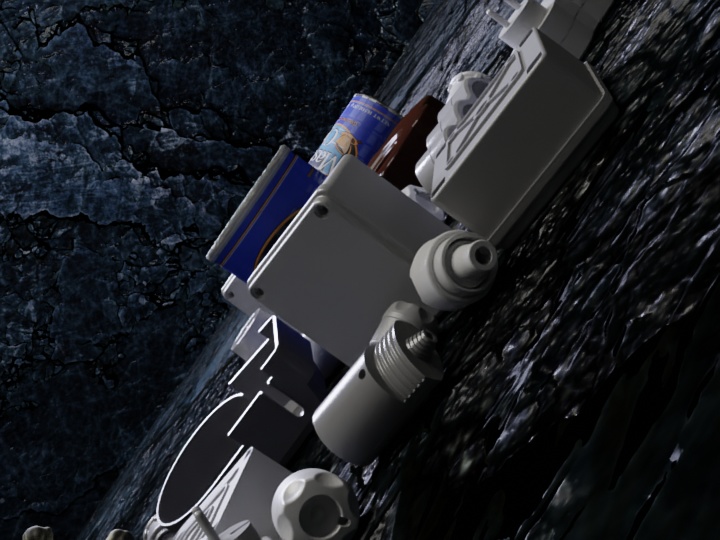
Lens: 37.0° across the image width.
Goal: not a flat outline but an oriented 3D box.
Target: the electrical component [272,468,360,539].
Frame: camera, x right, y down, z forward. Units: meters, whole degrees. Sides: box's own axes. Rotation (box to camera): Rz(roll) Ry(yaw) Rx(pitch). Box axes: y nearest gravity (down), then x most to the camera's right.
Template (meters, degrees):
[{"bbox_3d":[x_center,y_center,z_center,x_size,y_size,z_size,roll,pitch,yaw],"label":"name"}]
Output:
[{"bbox_3d":[-0.025,0.125,0.563,0.043,0.043,0.062,-57,6,-10],"label":"electrical component"}]

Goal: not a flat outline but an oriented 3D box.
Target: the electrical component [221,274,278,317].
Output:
[{"bbox_3d":[-0.056,0.007,1.016,0.108,0.109,0.056,-51,6,28],"label":"electrical component"}]

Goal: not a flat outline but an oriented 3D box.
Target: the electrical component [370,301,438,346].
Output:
[{"bbox_3d":[0.020,0.051,0.633,0.061,0.035,0.035,-60,9,-19],"label":"electrical component"}]

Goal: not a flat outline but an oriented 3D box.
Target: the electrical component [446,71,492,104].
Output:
[{"bbox_3d":[0.097,-0.141,0.954,0.048,0.048,0.062,-45,20,54],"label":"electrical component"}]

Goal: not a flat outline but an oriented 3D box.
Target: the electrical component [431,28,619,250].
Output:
[{"bbox_3d":[0.095,-0.081,0.647,0.108,0.056,0.108,-53,8,20],"label":"electrical component"}]

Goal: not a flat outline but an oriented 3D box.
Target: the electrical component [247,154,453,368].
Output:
[{"bbox_3d":[0.000,0.000,0.697,0.108,0.109,0.056,-49,8,41],"label":"electrical component"}]

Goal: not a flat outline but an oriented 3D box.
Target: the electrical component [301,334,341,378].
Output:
[{"bbox_3d":[-0.039,0.074,0.879,0.078,0.040,0.040,-54,8,13],"label":"electrical component"}]

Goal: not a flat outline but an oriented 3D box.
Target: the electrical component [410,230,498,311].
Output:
[{"bbox_3d":[0.056,-0.002,0.600,0.043,0.043,0.062,-58,9,-19],"label":"electrical component"}]

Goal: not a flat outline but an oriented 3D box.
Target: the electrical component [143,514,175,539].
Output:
[{"bbox_3d":[-0.163,0.238,0.936,0.048,0.048,0.062,-56,14,-7],"label":"electrical component"}]

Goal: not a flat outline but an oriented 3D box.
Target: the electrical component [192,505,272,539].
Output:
[{"bbox_3d":[-0.059,0.146,0.515,0.047,0.075,0.083,-33,2,-13],"label":"electrical component"}]

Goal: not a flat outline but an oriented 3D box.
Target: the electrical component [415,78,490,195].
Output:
[{"bbox_3d":[0.073,-0.087,0.827,0.073,0.052,0.138,-50,9,36],"label":"electrical component"}]

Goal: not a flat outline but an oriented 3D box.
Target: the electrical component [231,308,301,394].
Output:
[{"bbox_3d":[-0.076,0.086,0.916,0.079,0.077,0.043,-58,8,-18],"label":"electrical component"}]

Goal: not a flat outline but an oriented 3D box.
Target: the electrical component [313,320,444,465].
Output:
[{"bbox_3d":[0.014,0.063,0.581,0.081,0.043,0.043,-52,8,25],"label":"electrical component"}]

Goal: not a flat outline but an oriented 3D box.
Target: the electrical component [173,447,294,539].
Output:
[{"bbox_3d":[-0.074,0.169,0.625,0.113,0.057,0.078,-50,9,34],"label":"electrical component"}]

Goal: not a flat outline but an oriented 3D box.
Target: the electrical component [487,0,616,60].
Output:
[{"bbox_3d":[0.127,-0.174,0.786,0.138,0.074,0.052,-59,8,-23],"label":"electrical component"}]

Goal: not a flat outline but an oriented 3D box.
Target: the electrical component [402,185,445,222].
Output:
[{"bbox_3d":[0.038,-0.035,0.859,0.062,0.043,0.043,-51,8,39],"label":"electrical component"}]
